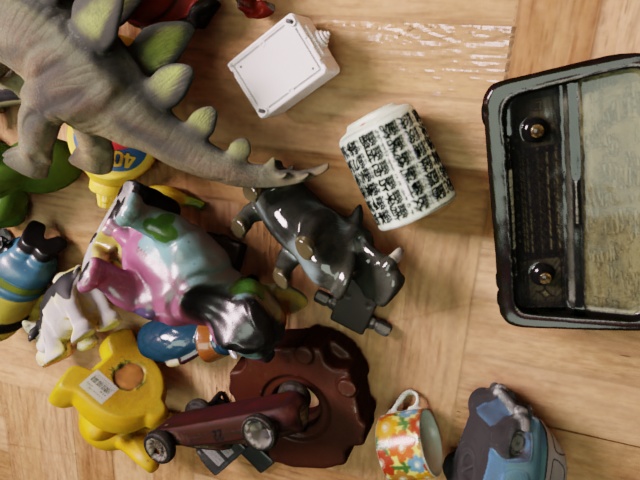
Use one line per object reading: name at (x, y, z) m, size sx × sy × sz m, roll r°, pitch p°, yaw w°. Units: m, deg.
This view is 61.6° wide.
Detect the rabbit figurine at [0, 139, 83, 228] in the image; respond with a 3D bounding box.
rabbit figurine at (-0.370, -0.084, 0.623) m, size 0.170 × 0.159 × 0.121 m, roll -15°, pitch 92°, yaw 6°

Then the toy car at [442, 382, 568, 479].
toy car at (0.199, 0.235, 0.559) m, size 0.103 × 0.109 × 0.161 m, roll 13°, pitch 100°, yaw -10°

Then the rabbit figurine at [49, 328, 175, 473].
rabbit figurine at (-0.258, 0.221, 0.705) m, size 0.162 × 0.122 × 0.173 m, roll 35°, pitch 128°, yaw -4°

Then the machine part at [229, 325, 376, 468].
machine part at (-0.022, 0.186, 0.632) m, size 0.180 × 0.056 × 0.179 m, roll 6°, pitch 109°, yaw 17°

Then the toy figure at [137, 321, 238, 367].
toy figure at (-0.146, 0.116, 0.648) m, size 0.155 × 0.058 × 0.064 m, roll -6°, pitch 98°, yaw 20°

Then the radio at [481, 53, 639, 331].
radio at (0.217, -0.037, 0.474) m, size 0.131 × 0.073 × 0.229 m, roll -4°, pitch 105°, yaw 19°

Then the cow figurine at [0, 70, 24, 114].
cow figurine at (-0.358, -0.186, 0.612) m, size 0.195 × 0.085 × 0.127 m, roll 8°, pitch 104°, yaw 14°

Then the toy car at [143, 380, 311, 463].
toy car at (-0.101, 0.202, 0.586) m, size 0.202 × 0.089 × 0.053 m, roll -19°, pitch 96°, yaw 25°

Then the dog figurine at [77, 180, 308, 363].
dog figurine at (-0.124, 0.041, 0.554) m, size 0.219 × 0.192 × 0.108 m, roll 32°, pitch 92°, yaw -23°

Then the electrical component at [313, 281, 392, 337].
electrical component at (0.042, 0.067, 0.592) m, size 0.094 × 0.021 × 0.063 m, roll 28°, pitch 112°, yaw 9°

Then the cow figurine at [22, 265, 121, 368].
cow figurine at (-0.330, 0.101, 0.685) m, size 0.167 × 0.068 × 0.098 m, roll -33°, pitch 82°, yaw 36°

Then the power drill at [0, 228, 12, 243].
power drill at (-0.519, 0.024, 0.736) m, size 0.207 × 0.086 × 0.232 m, roll -26°, pitch 95°, yaw 31°

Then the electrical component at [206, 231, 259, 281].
electrical component at (-0.121, 0.031, 0.623) m, size 0.102 × 0.045 × 0.078 m, roll 12°, pitch 89°, yaw 12°

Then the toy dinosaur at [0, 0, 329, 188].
toy dinosaur at (-0.218, -0.151, 0.489) m, size 0.471 × 0.105 × 0.198 m, roll 34°, pitch 115°, yaw -2°

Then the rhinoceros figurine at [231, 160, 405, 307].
rhinoceros figurine at (-0.001, -0.002, 0.543) m, size 0.190 × 0.112 × 0.073 m, roll 40°, pitch 131°, yaw 16°

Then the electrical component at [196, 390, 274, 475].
electrical component at (-0.116, 0.261, 0.691) m, size 0.119 × 0.048 × 0.075 m, roll 48°, pitch 115°, yaw 1°

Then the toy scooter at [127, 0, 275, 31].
toy scooter at (-0.117, -0.249, 0.518) m, size 0.184 × 0.075 × 0.135 m, roll -31°, pitch 95°, yaw 19°

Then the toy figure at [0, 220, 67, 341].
toy figure at (-0.401, 0.058, 0.696) m, size 0.082 × 0.089 × 0.180 m, roll 48°, pitch 117°, yaw 7°
